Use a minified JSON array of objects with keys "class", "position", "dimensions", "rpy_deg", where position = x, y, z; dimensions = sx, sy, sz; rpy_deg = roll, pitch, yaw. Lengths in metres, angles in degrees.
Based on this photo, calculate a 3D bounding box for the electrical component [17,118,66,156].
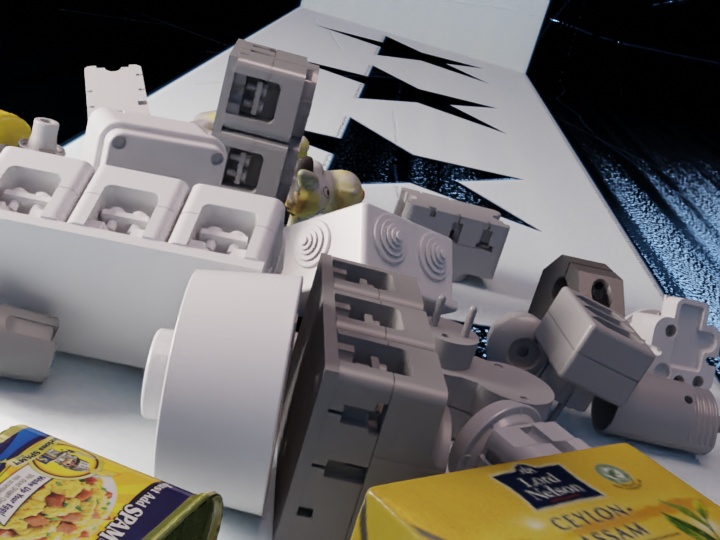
[{"class":"electrical component","position":[-0.232,-0.078,0.776],"dimensions":[0.048,0.062,0.048],"rpy_deg":[15,18,-5]}]

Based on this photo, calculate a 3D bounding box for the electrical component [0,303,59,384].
[{"class":"electrical component","position":[-0.176,0.035,0.531],"dimensions":[0.046,0.040,0.040],"rpy_deg":[15,17,-23]}]

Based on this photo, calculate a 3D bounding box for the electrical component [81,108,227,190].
[{"class":"electrical component","position":[-0.132,-0.035,0.656],"dimensions":[0.078,0.113,0.057],"rpy_deg":[7,18,-26]}]

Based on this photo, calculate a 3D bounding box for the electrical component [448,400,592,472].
[{"class":"electrical component","position":[0.081,0.101,0.534],"dimensions":[0.078,0.058,0.057],"rpy_deg":[0,27,-40]}]

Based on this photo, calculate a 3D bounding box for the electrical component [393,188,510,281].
[{"class":"electrical component","position":[0.072,-0.027,0.904],"dimensions":[0.089,0.055,0.050],"rpy_deg":[13,19,-11]}]

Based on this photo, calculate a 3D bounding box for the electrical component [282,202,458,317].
[{"class":"electrical component","position":[0.000,0.000,0.660],"dimensions":[0.100,0.048,0.100],"rpy_deg":[-15,-24,40]}]

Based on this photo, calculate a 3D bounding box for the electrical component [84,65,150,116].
[{"class":"electrical component","position":[-0.211,-0.132,0.938],"dimensions":[0.050,0.055,0.089],"rpy_deg":[-5,40,-14]}]

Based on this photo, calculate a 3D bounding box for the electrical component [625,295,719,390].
[{"class":"electrical component","position":[0.214,0.057,0.763],"dimensions":[0.058,0.078,0.057],"rpy_deg":[11,0,-16]}]

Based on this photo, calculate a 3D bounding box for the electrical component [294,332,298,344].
[{"class":"electrical component","position":[-0.060,0.035,0.626],"dimensions":[0.062,0.043,0.043],"rpy_deg":[23,19,15]}]

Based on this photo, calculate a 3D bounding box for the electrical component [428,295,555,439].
[{"class":"electrical component","position":[0.046,0.051,0.624],"dimensions":[0.138,0.073,0.052],"rpy_deg":[20,18,9]}]

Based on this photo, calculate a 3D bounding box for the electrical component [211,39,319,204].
[{"class":"electrical component","position":[-0.078,-0.082,0.780],"dimensions":[0.062,0.150,0.089],"rpy_deg":[14,18,-7]}]

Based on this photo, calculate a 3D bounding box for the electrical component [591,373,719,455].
[{"class":"electrical component","position":[0.194,0.091,0.686],"dimensions":[0.081,0.043,0.043],"rpy_deg":[14,18,-9]}]

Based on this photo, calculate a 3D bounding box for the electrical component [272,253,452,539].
[{"class":"electrical component","position":[0.000,0.062,0.523],"dimensions":[0.062,0.089,0.150],"rpy_deg":[14,18,-8]}]

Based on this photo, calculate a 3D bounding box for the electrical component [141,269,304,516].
[{"class":"electrical component","position":[-0.064,0.051,0.481],"dimensions":[0.060,0.108,0.108],"rpy_deg":[10,18,-2]}]

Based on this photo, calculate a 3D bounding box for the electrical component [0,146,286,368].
[{"class":"electrical component","position":[-0.119,-0.003,0.562],"dimensions":[0.150,0.089,0.061],"rpy_deg":[11,43,2]}]

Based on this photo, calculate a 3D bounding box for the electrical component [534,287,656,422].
[{"class":"electrical component","position":[0.134,0.062,0.666],"dimensions":[0.047,0.076,0.065],"rpy_deg":[26,15,-14]}]

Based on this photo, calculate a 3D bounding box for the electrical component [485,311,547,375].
[{"class":"electrical component","position":[0.108,0.049,0.735],"dimensions":[0.048,0.048,0.062],"rpy_deg":[16,12,-3]}]
